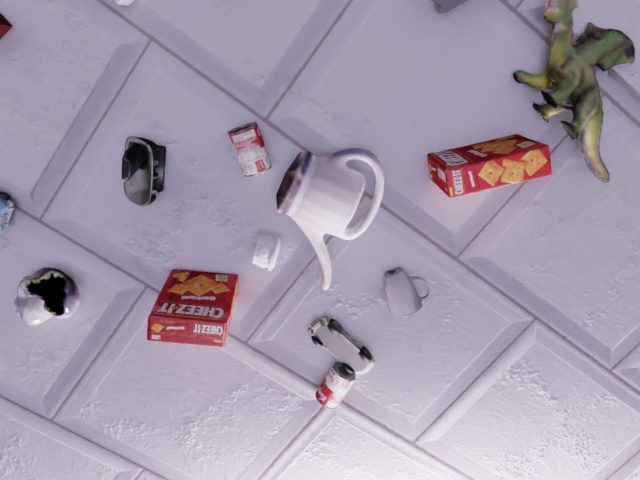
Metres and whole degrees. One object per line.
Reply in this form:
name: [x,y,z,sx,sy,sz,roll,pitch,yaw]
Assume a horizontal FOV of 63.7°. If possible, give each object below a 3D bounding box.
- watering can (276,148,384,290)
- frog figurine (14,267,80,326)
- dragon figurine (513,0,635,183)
watering can: [0.004,-0.058,1.160,0.224,0.106,0.343,23,108,-9]
frog figurine: [-0.647,0.140,1.220,0.136,0.125,0.157,27,144,-20]
dragon figurine: [0.576,-0.340,1.093,0.242,0.124,0.406,-44,108,4]
